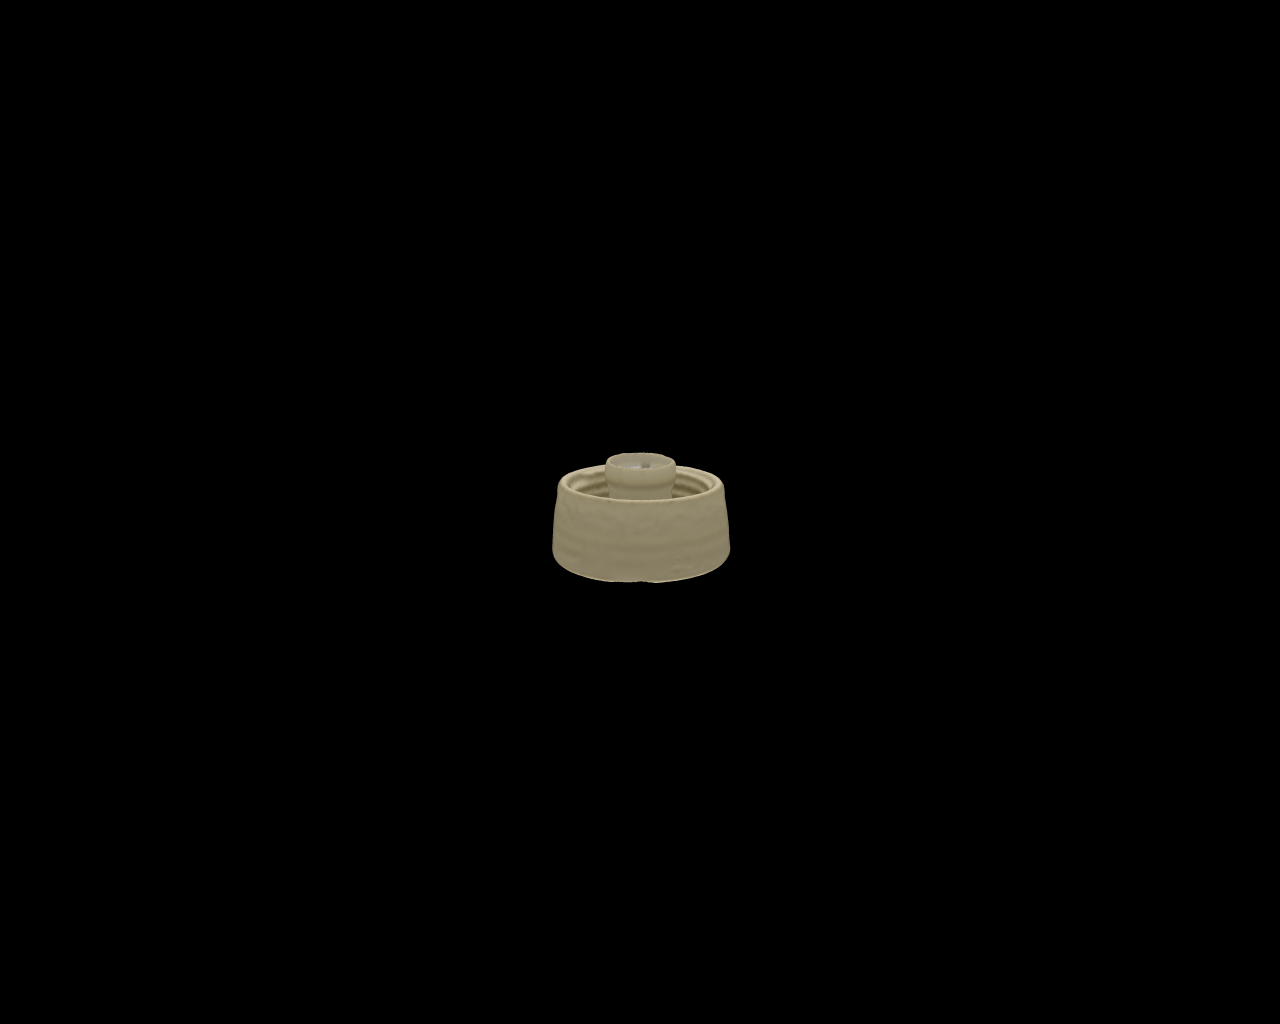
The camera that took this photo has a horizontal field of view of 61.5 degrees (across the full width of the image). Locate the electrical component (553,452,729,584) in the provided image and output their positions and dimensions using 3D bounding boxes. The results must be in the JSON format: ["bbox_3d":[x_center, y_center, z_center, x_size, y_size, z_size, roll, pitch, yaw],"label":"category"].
[{"bbox_3d":[0.001,-0.003,0.650,0.108,0.060,0.108,0,16,0],"label":"electrical component"}]
